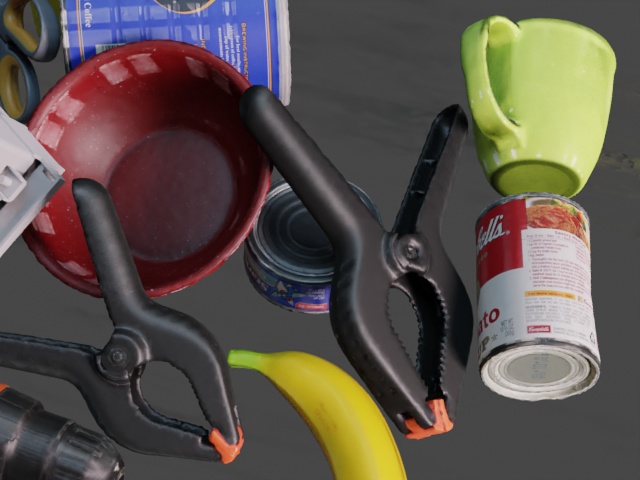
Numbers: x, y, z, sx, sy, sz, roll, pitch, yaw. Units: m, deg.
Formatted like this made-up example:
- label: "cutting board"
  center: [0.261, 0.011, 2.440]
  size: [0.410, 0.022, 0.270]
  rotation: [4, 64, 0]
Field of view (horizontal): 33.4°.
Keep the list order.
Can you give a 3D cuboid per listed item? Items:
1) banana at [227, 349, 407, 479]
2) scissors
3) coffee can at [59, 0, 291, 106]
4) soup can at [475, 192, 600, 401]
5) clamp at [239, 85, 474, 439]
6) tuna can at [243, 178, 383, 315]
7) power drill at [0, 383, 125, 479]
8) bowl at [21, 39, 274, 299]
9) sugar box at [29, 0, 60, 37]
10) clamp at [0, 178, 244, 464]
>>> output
- label: "banana"
  center: [0.013, 0.132, 0.561]
  size: [0.069, 0.037, 0.198]
  rotation: [-25, 56, 1]
- label: "scissors"
  center: [-0.227, -0.142, 0.748]
  size: [0.016, 0.096, 0.202]
  rotation: [-1, 18, -36]
- label: "coffee can"
  center: [-0.093, -0.136, 0.705]
  size: [0.140, 0.103, 0.103]
  rotation: [-4, 55, -5]
- label: "soup can"
  center: [0.124, 0.033, 0.614]
  size: [0.068, 0.068, 0.102]
  rotation: [4, 55, 1]
- label: "clamp"
  center: [0.048, 0.006, 0.616]
  size: [0.164, 0.036, 0.210]
  rotation: [-9, 78, -38]
- label: "tuna can"
  center: [-0.004, 0.001, 0.652]
  size: [0.086, 0.034, 0.086]
  rotation: [1, 54, -2]
- label: "power drill"
  center: [-0.202, 0.114, 0.498]
  size: [0.184, 0.057, 0.187]
  rotation: [18, 16, 5]
- label: "bowl"
  center: [-0.100, -0.036, 0.644]
  size: [0.162, 0.055, 0.162]
  rotation: [-3, 73, 12]
- label: "sugar box"
  center: [-0.117, -0.193, 0.751]
  size: [0.176, 0.093, 0.048]
  rotation: [-3, 55, -4]
- label: "clamp"
  center: [-0.104, 0.050, 0.579]
  size: [0.171, 0.039, 0.120]
  rotation: [32, 99, 2]
